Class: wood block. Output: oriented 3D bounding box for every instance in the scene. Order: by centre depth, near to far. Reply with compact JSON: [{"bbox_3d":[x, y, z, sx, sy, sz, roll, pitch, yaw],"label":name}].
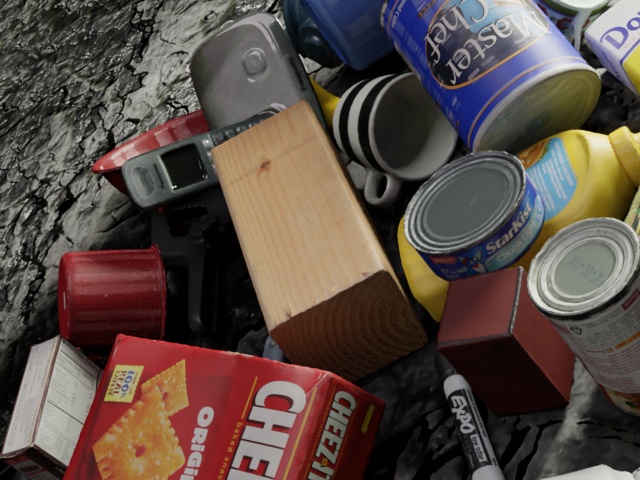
[{"bbox_3d":[-0.005,0.000,0.792,0.091,0.090,0.206,-28,43,6],"label":"wood block"}]

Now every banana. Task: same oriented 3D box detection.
[{"bbox_3d":[-0.013,-0.137,0.988,0.037,0.069,0.198,-39,52,-5],"label":"banana"}]

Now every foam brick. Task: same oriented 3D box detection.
[{"bbox_3d":[0.115,0.063,0.648,0.053,0.078,0.051,-14,42,35],"label":"foam brick"}]

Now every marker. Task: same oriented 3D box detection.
[{"bbox_3d":[0.092,0.112,0.668,0.020,0.020,0.121,-33,36,15],"label":"marker"}]

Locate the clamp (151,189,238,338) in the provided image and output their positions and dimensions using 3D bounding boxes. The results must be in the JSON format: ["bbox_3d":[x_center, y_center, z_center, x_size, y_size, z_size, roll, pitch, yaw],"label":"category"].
[{"bbox_3d":[-0.086,-0.007,0.955,0.164,0.036,0.210,-42,33,-10],"label":"clamp"}]

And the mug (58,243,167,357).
[{"bbox_3d":[-0.182,0.059,0.923,0.117,0.081,0.093,107,154,-42],"label":"mug"}]

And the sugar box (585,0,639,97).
[{"bbox_3d":[0.261,-0.126,0.727,0.093,0.048,0.176,-38,36,8],"label":"sugar box"}]

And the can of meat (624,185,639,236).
[{"bbox_3d":[0.232,-0.010,0.626,0.084,0.057,0.102,0,53,48],"label":"can of meat"}]

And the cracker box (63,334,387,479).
[{"bbox_3d":[-0.079,0.158,0.713,0.214,0.072,0.164,4,68,43],"label":"cracker box"}]

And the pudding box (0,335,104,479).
[{"bbox_3d":[-0.204,0.147,0.865,0.039,0.090,0.113,-26,39,24],"label":"pudding box"}]

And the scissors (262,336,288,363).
[{"bbox_3d":[-0.049,0.096,0.829,0.096,0.016,0.201,-29,37,20],"label":"scissors"}]

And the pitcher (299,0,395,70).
[{"bbox_3d":[0.096,-0.247,0.856,0.243,0.149,0.145,-36,54,3],"label":"pitcher"}]

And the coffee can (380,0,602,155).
[{"bbox_3d":[0.122,-0.134,0.778,0.103,0.102,0.140,-37,62,10],"label":"coffee can"}]

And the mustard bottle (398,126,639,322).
[{"bbox_3d":[0.147,-0.023,0.720,0.192,0.058,0.096,-29,33,20],"label":"mustard bottle"}]

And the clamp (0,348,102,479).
[{"bbox_3d":[-0.255,0.169,0.940,0.120,0.039,0.171,-2,47,37],"label":"clamp"}]

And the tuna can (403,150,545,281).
[{"bbox_3d":[0.098,-0.014,0.674,0.086,0.033,0.086,-27,35,21],"label":"tuna can"}]

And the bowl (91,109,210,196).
[{"bbox_3d":[-0.137,-0.079,1.036,0.162,0.055,0.162,-21,17,6],"label":"bowl"}]

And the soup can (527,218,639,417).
[{"bbox_3d":[0.167,0.044,0.593,0.069,0.102,0.068,-27,38,23],"label":"soup can"}]

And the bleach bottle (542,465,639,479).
[{"bbox_3d":[0.077,0.187,0.555,0.251,0.102,0.068,-30,50,8],"label":"bleach bottle"}]
